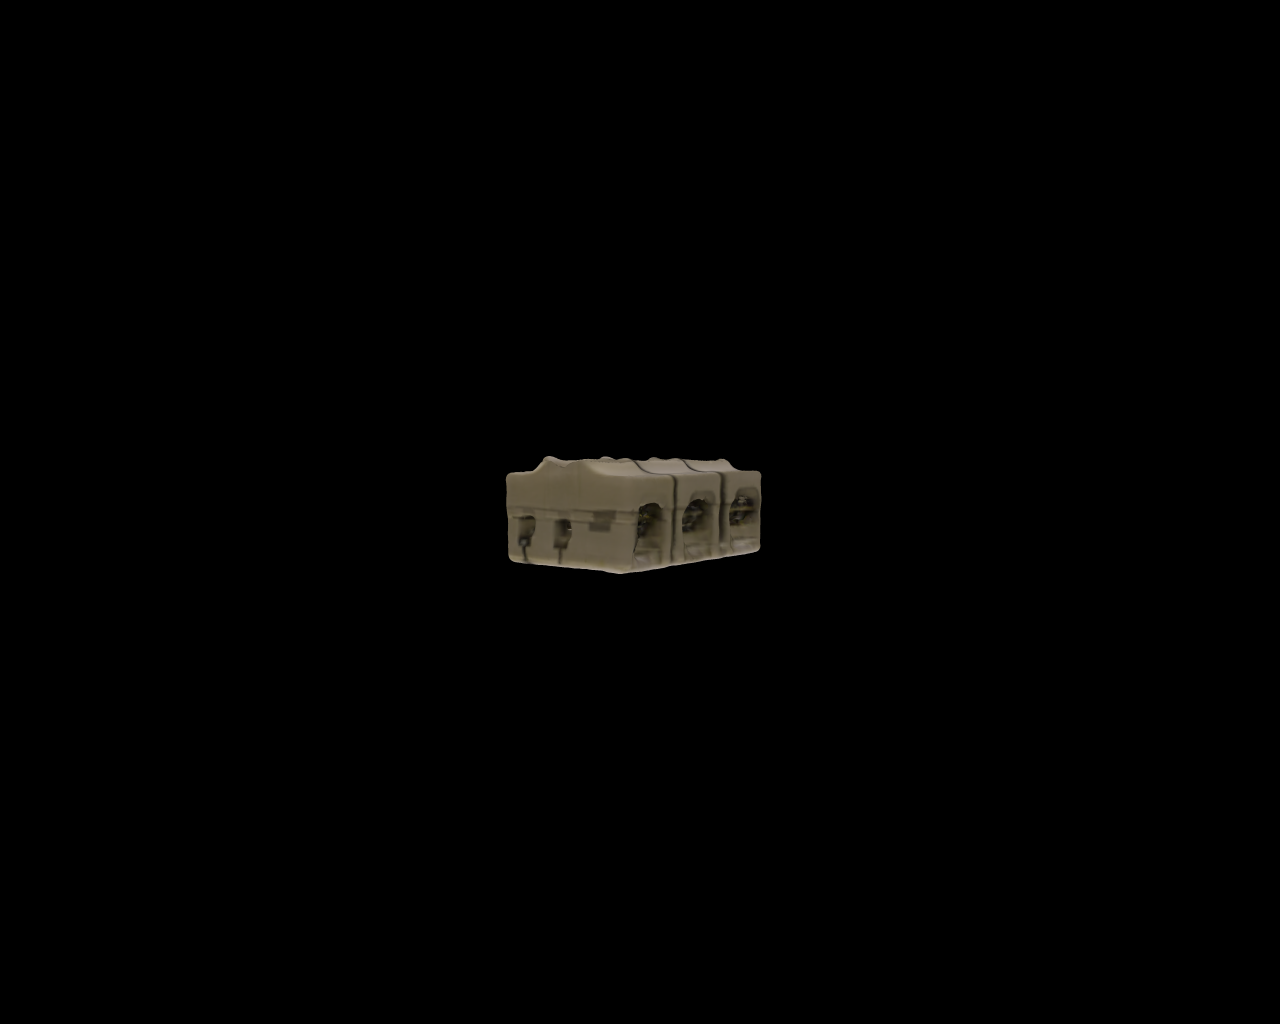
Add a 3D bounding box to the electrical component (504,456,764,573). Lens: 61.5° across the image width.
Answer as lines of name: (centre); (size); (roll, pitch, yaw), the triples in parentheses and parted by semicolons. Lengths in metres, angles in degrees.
electrical component: (0.001, -0.003, 0.650); (0.089, 0.061, 0.150); (2, 3, 36)
